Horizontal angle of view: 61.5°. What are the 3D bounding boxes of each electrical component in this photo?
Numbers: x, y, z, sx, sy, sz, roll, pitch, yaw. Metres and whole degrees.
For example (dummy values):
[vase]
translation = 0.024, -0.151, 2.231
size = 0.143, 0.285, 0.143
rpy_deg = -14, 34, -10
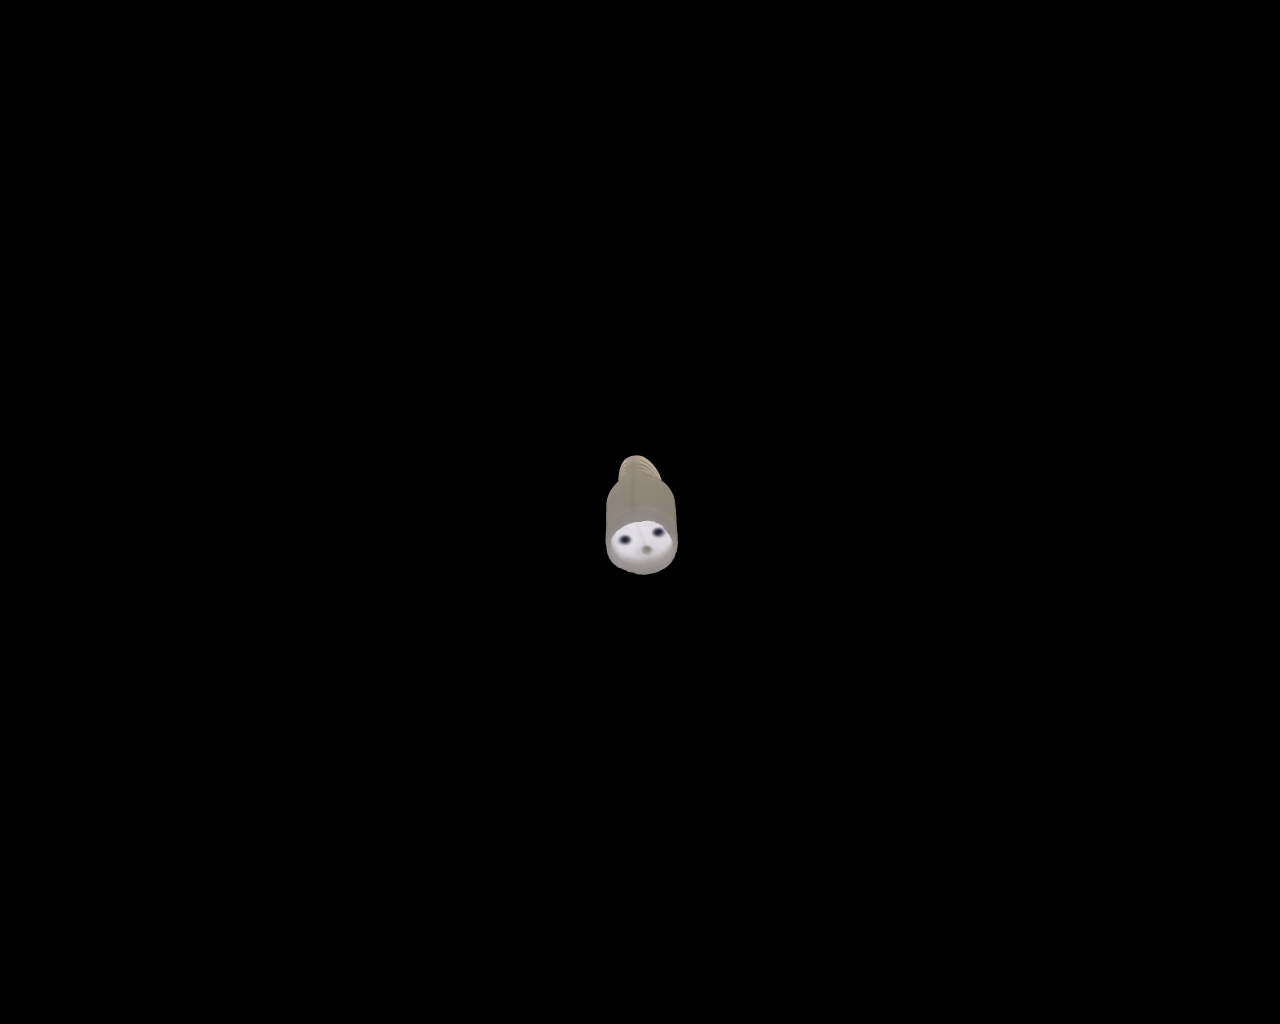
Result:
[electrical component]
translation = 0.001, -0.003, 0.650
size = 0.043, 0.043, 0.081
rpy_deg = 0, 37, 0
